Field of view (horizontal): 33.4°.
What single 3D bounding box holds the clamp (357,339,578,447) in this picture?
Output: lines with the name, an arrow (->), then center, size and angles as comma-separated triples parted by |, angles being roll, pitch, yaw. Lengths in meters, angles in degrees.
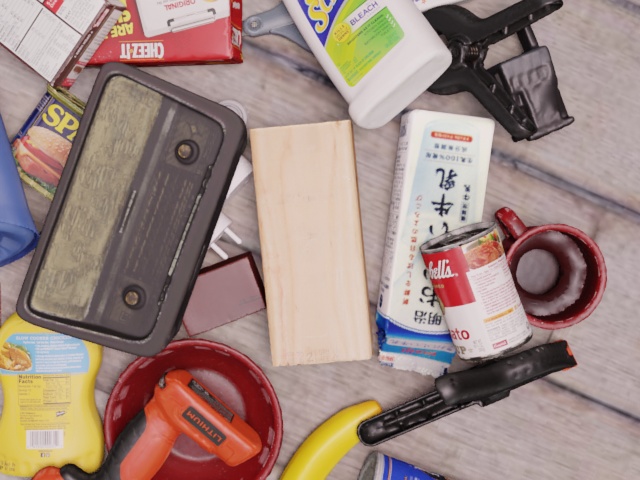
clamp -> 0.148, 0.125, 0.941 | 0.209, 0.165, 0.036 | -16, 76, -22

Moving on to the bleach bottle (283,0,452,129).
bleach bottle -> 0.004, -0.224, 0.935 | 0.103, 0.068, 0.251 | -41, 74, 17

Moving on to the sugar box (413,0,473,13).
sugar box -> 0.077, -0.292, 0.962 | 0.093, 0.048, 0.176 | -14, 97, 0

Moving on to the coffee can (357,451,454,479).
coffee can -> 0.099, 0.263, 0.969 | 0.140, 0.103, 0.103 | 20, 93, -3

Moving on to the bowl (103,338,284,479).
bowl -> -0.114, 0.167, 0.981 | 0.162, 0.055, 0.162 | 0, 94, -1

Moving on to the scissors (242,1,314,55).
scissors -> -0.044, -0.182, 0.977 | 0.202, 0.016, 0.096 | -28, 84, 1

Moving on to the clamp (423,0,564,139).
clamp -> 0.133, -0.169, 0.921 | 0.172, 0.039, 0.120 | 30, 106, 37

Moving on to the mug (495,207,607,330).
mug -> 0.195, 0.020, 0.965 | 0.093, 0.081, 0.117 | -38, 94, 1

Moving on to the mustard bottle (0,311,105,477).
mustard bottle -> -0.247, 0.116, 0.974 | 0.096, 0.058, 0.191 | 0, 94, -2

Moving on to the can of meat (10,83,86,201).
can of meat -> -0.225, -0.078, 0.964 | 0.102, 0.057, 0.084 | 36, 95, -3

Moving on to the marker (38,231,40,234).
marker -> -0.242, 0.006, 0.987 | 0.121, 0.020, 0.020 | 17, 93, -2

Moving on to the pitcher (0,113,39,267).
pitcher -> -0.335, -0.088, 0.911 | 0.149, 0.144, 0.243 | -22, 74, 16

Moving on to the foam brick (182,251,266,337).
foam brick -> -0.092, 0.049, 0.977 | 0.078, 0.051, 0.053 | -20, 95, 0

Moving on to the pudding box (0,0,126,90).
pudding box -> -0.235, -0.196, 0.901 | 0.113, 0.039, 0.090 | 39, 101, 9

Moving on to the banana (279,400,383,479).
banana -> -0.006, 0.234, 0.998 | 0.069, 0.037, 0.198 | 20, 92, -7

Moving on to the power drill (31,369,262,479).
power drill -> -0.139, 0.222, 0.927 | 0.184, 0.057, 0.187 | 43, 92, -4

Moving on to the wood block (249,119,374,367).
wood block -> -0.006, 0.001, 0.954 | 0.090, 0.091, 0.206 | -5, 94, 4

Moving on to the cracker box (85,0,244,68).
cracker box -> -0.152, -0.261, 0.939 | 0.164, 0.072, 0.214 | 0, 95, 8

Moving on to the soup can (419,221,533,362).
soup can -> 0.132, 0.043, 0.898 | 0.068, 0.068, 0.102 | -20, 97, 0
